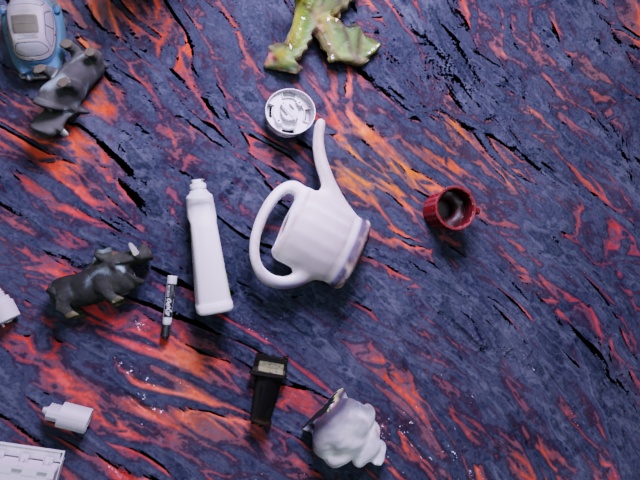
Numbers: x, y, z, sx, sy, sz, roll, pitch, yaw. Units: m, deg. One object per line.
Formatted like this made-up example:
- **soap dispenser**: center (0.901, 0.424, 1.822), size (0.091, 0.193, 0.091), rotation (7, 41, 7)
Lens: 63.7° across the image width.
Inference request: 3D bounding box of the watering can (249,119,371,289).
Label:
- **watering can**: center (0.003, -0.052, 1.026), size (0.223, 0.104, 0.350), rotation (28, 81, -11)

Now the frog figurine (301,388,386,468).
- **frog figurine**: center (0.063, 0.385, 1.000), size (0.160, 0.120, 0.139), rotation (45, 59, 5)

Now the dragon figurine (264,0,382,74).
- **dragon figurine**: center (0.045, -0.489, 1.094), size (0.413, 0.123, 0.239), rotation (-33, 111, -11)
